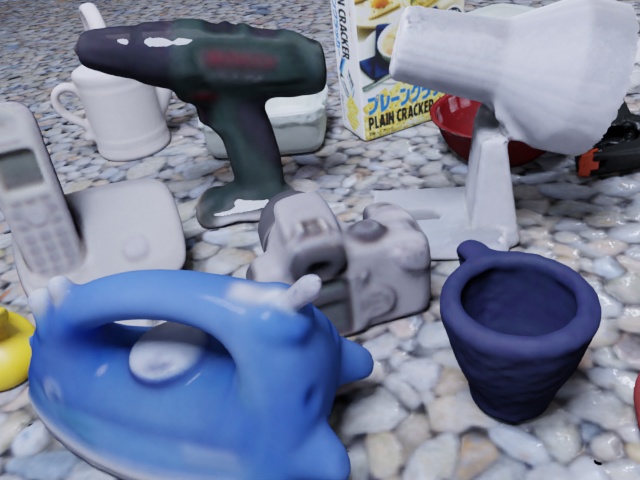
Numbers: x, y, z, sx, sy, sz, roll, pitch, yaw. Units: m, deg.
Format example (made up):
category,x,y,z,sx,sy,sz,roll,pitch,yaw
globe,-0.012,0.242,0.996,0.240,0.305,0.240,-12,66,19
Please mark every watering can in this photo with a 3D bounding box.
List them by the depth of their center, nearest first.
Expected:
category,x,y,z,sx,sy,sz,roll,pitch,yaw
watering can,-0.267,-0.216,0.762,0.100,0.194,0.173,23,45,37

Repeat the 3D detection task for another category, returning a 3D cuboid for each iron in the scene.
category,x,y,z,sx,sy,sz,roll,pitch,yaw
iron,-0.102,0.072,0.364,0.257,0.142,0.119,2,36,14

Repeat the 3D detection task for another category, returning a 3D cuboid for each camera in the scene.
category,x,y,z,sx,sy,sz,roll,pitch,yaw
camera,0.004,0.002,0.478,0.143,0.101,0.136,-14,35,-9

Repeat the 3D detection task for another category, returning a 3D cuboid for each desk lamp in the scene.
category,x,y,z,sx,sy,sz,roll,pitch,yaw
desk lamp,0.139,-0.093,0.487,0.203,0.214,0.118,-3,35,8

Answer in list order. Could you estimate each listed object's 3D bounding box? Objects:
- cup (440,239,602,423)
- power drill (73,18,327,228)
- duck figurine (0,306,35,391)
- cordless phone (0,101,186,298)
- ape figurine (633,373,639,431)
category,x,y,z,sx,sy,sz,roll,pitch,yaw
cup,0.119,0.062,0.375,0.092,0.095,0.117,-14,35,-9
power drill,-0.102,-0.120,0.579,0.229,0.209,0.075,-10,35,-3
duck figurine,-0.279,0.067,0.455,0.104,0.086,0.078,9,38,24
cordless phone,-0.206,-0.036,0.501,0.148,0.185,0.094,-18,36,-14
ape figurine,0.223,0.084,0.325,0.078,0.092,0.076,-12,35,-5
